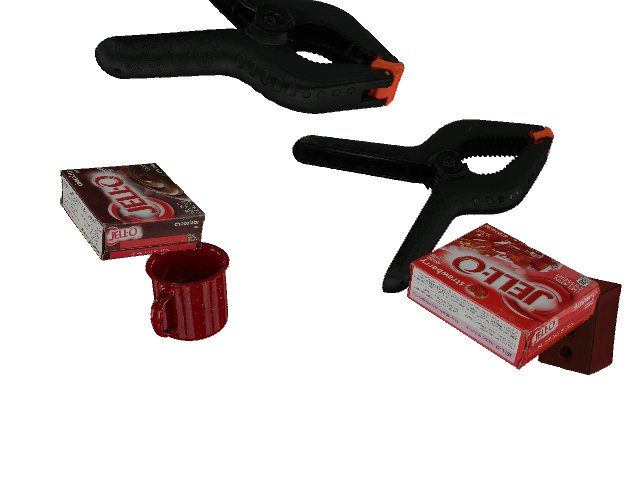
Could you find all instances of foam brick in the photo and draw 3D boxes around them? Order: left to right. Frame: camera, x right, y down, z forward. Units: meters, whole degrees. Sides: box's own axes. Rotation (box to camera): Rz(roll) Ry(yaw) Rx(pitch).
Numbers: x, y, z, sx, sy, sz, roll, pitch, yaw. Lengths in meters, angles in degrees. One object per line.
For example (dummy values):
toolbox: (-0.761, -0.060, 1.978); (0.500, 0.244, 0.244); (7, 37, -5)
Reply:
foam brick: (0.235, 0.075, 0.967); (0.053, 0.078, 0.051); (13, 18, 36)

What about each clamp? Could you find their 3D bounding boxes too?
clamp: (-0.041, -0.111, 0.616); (0.171, 0.120, 0.039); (25, -30, 9)
clamp: (0.101, -0.042, 0.853); (0.209, 0.165, 0.036); (-14, -36, -15)

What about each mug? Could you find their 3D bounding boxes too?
mug: (-0.151, 0.065, 1.192); (0.093, 0.081, 0.117); (12, 33, 21)

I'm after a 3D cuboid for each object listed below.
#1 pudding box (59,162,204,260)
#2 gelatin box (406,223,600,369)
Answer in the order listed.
pudding box: (-0.163, -0.027, 0.909); (0.089, 0.039, 0.114); (-6, 28, -31)
gelatin box: (0.109, 0.030, 0.638); (0.073, 0.030, 0.089); (-26, 44, -37)
